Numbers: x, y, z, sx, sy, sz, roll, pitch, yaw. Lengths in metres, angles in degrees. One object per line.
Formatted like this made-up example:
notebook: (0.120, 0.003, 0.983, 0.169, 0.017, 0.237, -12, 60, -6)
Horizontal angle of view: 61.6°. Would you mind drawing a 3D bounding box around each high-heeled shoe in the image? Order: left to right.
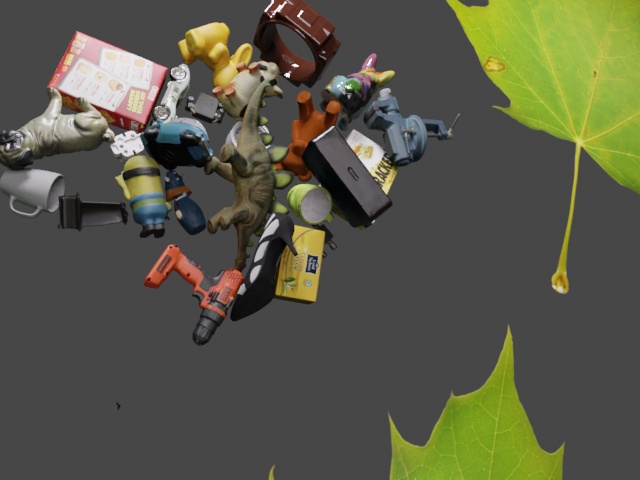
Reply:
high-heeled shoe: (-0.140, 0.053, 1.194, 0.086, 0.248, 0.145, 32, 16, -47)

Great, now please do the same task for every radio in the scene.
radio: (0.057, -0.140, 1.252, 0.073, 0.131, 0.229, -37, 92, -16)

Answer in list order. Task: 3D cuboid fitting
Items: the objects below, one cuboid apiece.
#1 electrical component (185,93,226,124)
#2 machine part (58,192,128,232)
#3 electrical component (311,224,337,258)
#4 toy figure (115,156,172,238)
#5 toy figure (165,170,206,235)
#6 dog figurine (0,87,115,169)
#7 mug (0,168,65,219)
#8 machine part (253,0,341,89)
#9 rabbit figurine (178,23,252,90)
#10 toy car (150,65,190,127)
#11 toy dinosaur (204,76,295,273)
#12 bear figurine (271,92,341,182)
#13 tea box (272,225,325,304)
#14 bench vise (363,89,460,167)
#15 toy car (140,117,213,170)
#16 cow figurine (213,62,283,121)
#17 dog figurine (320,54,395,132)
electrical component: (-0.277, -0.321, 1.316, 0.102, 0.045, 0.078, 26, 66, -11)
machine part: (-0.482, -0.059, 1.145, 0.139, 0.039, 0.084, 1, 88, -24)
electrical component: (-0.003, -0.004, 1.324, 0.063, 0.021, 0.094, -38, 89, -27)
toy figure: (-0.377, -0.097, 1.175, 0.082, 0.089, 0.180, 15, 53, -63)
toy figure: (-0.312, -0.085, 1.214, 0.058, 0.064, 0.154, -32, 80, 7)
dog figurine: (-0.547, -0.200, 1.114, 0.172, 0.121, 0.190, 16, 55, 4)
mug: (-0.598, -0.097, 1.103, 0.107, 0.080, 0.109, 16, 66, -3)
machine part: (-0.063, -0.500, 1.371, 0.201, 0.201, 0.087, 37, 67, -6)
rabbit figurine: (-0.253, -0.443, 1.347, 0.162, 0.122, 0.173, -29, 98, -36)
toy car: (-0.352, -0.326, 1.272, 0.056, 0.073, 0.202, 22, 66, -15)
toy dinosaur: (-0.160, -0.157, 1.236, 0.198, 0.105, 0.471, 2, 92, -44)
bear figurine: (-0.038, -0.253, 1.342, 0.120, 0.131, 0.196, 24, 59, 12)
tea box: (-0.051, 0.057, 1.246, 0.098, 0.068, 0.169, 10, 74, -12)
bench vise: (0.239, -0.295, 1.413, 0.240, 0.128, 0.224, -4, 59, -23)
toy car: (-0.304, -0.222, 1.184, 0.162, 0.109, 0.103, 2, 52, 23)
cow figurine: (-0.164, -0.371, 1.328, 0.086, 0.127, 0.195, 16, 57, 33)
dog figurine: (0.106, -0.410, 1.425, 0.108, 0.191, 0.219, 42, 78, 4)
